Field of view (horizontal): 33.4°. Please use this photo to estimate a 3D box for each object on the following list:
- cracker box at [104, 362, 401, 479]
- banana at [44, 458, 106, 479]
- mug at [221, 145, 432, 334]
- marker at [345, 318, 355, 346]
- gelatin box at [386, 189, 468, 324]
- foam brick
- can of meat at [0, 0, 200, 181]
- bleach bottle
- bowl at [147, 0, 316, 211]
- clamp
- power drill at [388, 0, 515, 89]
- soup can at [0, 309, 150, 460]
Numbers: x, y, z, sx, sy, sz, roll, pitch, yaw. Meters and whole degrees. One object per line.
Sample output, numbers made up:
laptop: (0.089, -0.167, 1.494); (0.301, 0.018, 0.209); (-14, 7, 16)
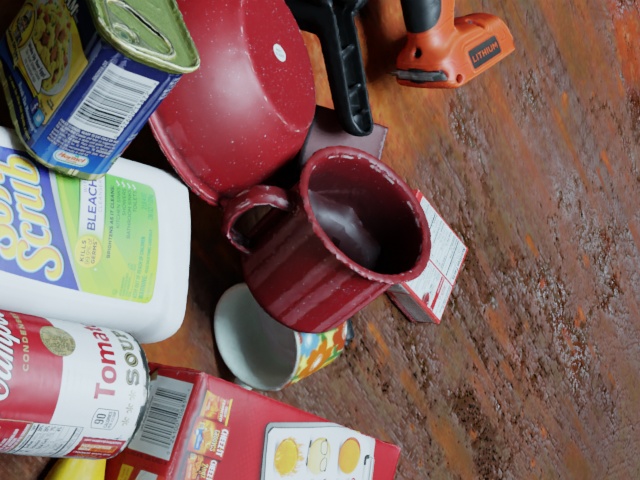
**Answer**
cracker box: (-0.050, 0.183, 0.675); (0.213, 0.072, 0.164); (30, 71, -47)
banana: (-0.175, 0.181, 0.554); (0.197, 0.037, 0.069); (-35, 119, -42)
mug: (-0.004, 0.001, 0.631); (0.117, 0.082, 0.093); (18, 49, -30)
marker: (0.007, 0.020, 0.768); (0.020, 0.020, 0.121); (-26, 112, -45)
gelatin box: (0.075, 0.014, 0.840); (0.089, 0.030, 0.073); (46, 58, -41)
foam brick: (0.005, -0.050, 0.706); (0.051, 0.078, 0.053); (16, 80, -11)
can of meat: (-0.115, -0.093, 0.531); (0.057, 0.084, 0.102); (15, 39, -43)
bleach bottle: (-0.177, -0.008, 0.519); (0.250, 0.068, 0.102); (11, 77, -47)
bowl: (-0.047, -0.101, 0.628); (0.162, 0.055, 0.162); (46, 37, -50)
clamp: (0.023, -0.161, 0.669); (0.039, 0.120, 0.171); (19, 35, -58)
power drill: (0.095, -0.217, 0.773); (0.184, 0.057, 0.187); (-35, 123, -39)
soup can: (-0.143, 0.070, 0.518); (0.102, 0.069, 0.068); (16, 81, -41)
